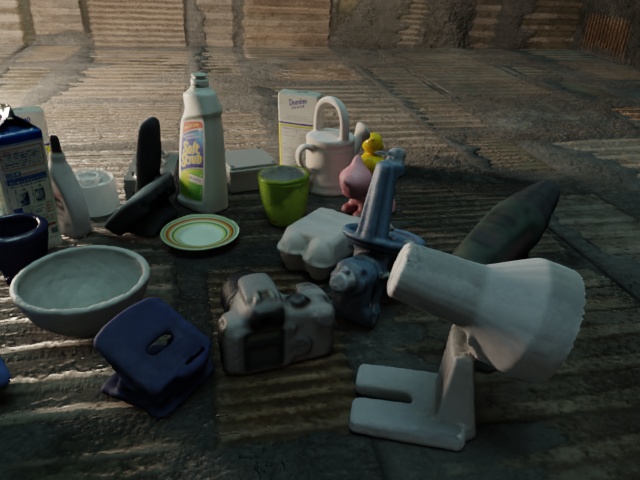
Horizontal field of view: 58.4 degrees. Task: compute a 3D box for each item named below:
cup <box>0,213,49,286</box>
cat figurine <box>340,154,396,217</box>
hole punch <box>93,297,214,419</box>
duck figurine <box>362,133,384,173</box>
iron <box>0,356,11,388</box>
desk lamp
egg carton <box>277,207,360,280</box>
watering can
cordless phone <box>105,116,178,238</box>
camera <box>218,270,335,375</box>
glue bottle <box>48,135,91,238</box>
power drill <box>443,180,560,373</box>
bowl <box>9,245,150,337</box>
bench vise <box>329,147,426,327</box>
[{"bbox_3d":[-0.445,0.021,0.820,0.118,0.095,0.091,-3,28,-11],"label":"cup"},{"bbox_3d":[0.085,-0.103,1.079,0.128,0.118,0.067,-15,33,-30],"label":"cat figurine"},{"bbox_3d":[-0.182,0.128,0.647,0.100,0.091,0.109,15,30,21],"label":"hole punch"},{"bbox_3d":[0.117,-0.198,1.294,0.077,0.086,0.104,7,28,9],"label":"duck figurine"},{"bbox_3d":[-0.458,0.092,0.634,0.257,0.141,0.119,22,34,32],"label":"iron"},{"bbox_3d":[0.140,0.107,0.586,0.203,0.214,0.118,6,28,7],"label":"desk lamp"},{"bbox_3d":[0.008,0.003,0.922,0.107,0.069,0.151,19,32,27],"label":"egg carton"},{"bbox_3d":[0.026,-0.198,1.170,0.100,0.194,0.173,17,31,26],"label":"watering can"},{"bbox_3d":[-0.310,-0.109,0.981,0.094,0.185,0.147,6,28,6],"label":"cordless phone"},{"bbox_3d":[-0.067,0.084,0.729,0.143,0.101,0.136,-8,30,-20],"label":"camera"},{"bbox_3d":[-0.427,-0.091,0.947,0.078,0.173,0.037,15,30,21],"label":"glue bottle"},{"bbox_3d":[0.219,0.048,0.709,0.075,0.208,0.230,24,34,34],"label":"power drill"},{"bbox_3d":[-0.306,0.076,0.750,0.167,0.075,0.167,2,28,-1],"label":"bowl"},{"bbox_3d":[0.085,-0.004,0.782,0.121,0.220,0.207,7,28,8],"label":"bench vise"}]
